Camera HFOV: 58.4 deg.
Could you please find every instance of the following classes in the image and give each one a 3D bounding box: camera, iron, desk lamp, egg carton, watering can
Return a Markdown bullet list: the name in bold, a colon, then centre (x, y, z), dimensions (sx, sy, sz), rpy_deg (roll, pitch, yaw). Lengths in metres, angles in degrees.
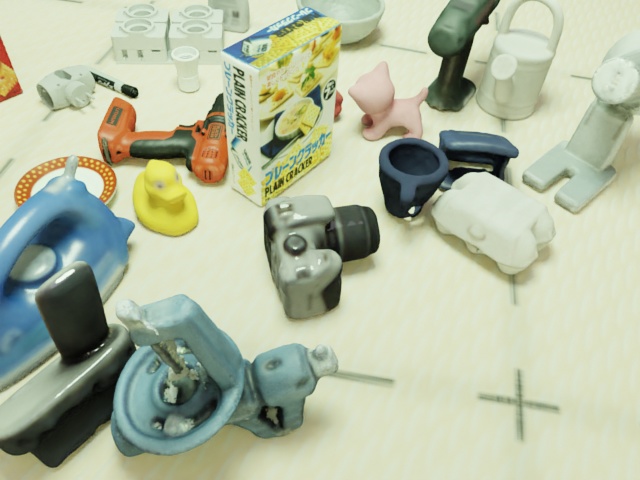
- **camera**: centre (0.006, 0.002, 0.685), dimensions (0.137, 0.101, 0.143), rpy_deg (-9, 49, -13)
- **iron**: centre (-0.308, 0.032, 0.604), dimensions (0.118, 0.141, 0.258), rpy_deg (15, 49, 9)
- **desk lamp**: centre (0.412, -0.178, 0.807), dimensions (0.204, 0.213, 0.117), rpy_deg (-35, 59, -30)
- **egg carton**: centre (0.225, -0.024, 0.750), dimensions (0.150, 0.069, 0.107), rpy_deg (35, 54, 24)
- **watering can**: centre (0.324, -0.296, 0.920), dimensions (0.101, 0.194, 0.173), rpy_deg (12, 48, 6)

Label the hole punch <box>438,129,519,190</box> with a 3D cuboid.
- **hole punch**: centre (0.222, -0.129, 0.830), dimensions (0.108, 0.091, 0.101), rpy_deg (6, 48, 1)

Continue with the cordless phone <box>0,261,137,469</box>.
- **cordless phone**: centre (-0.244, 0.106, 0.513), dimensions (0.094, 0.185, 0.148), rpy_deg (28, 52, 19)

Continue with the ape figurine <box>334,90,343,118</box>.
- **ape figurine**: centre (-0.001, -0.228, 0.899), dimensions (0.078, 0.092, 0.076), rpy_deg (0, 48, -5)

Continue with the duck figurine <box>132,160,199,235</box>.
- **duck figurine**: centre (-0.204, -0.066, 0.739), dimensions (0.078, 0.086, 0.104), rpy_deg (-34, 59, -30)

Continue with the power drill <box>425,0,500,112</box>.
- **power drill**: centre (0.234, -0.328, 0.930), dimensions (0.075, 0.208, 0.230), rpy_deg (25, 51, 18)

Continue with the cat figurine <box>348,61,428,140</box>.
- **cat figurine**: centre (0.103, -0.214, 0.878), dimensions (0.128, 0.118, 0.067), rpy_deg (2, 48, -3)

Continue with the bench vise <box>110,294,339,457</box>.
- **bench vise**: centre (-0.092, 0.103, 0.506), dimensions (0.208, 0.220, 0.121), rpy_deg (-23, 54, -23)

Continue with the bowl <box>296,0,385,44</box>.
- **bowl**: centre (0.038, -0.422, 1.088), dimensions (0.167, 0.075, 0.167), rpy_deg (3, 48, -3)

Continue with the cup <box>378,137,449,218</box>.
- **cup**: centre (0.116, -0.065, 0.760), dimensions (0.091, 0.095, 0.118), rpy_deg (11, 48, 5)

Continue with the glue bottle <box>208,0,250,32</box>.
- **glue bottle**: centre (-0.170, -0.471, 1.048), dimensions (0.078, 0.173, 0.037), rpy_deg (12, 48, 6)
